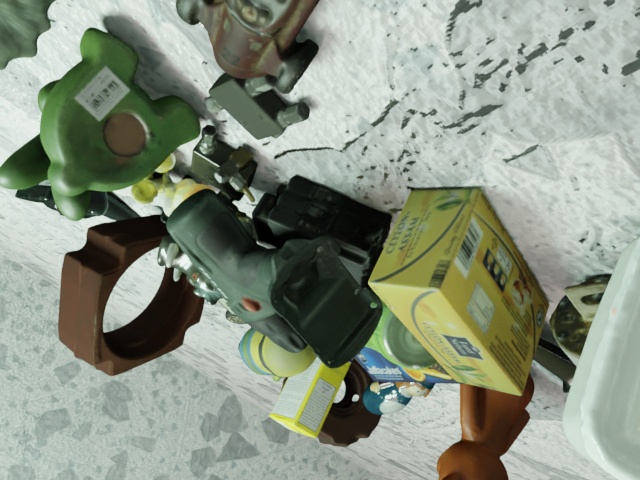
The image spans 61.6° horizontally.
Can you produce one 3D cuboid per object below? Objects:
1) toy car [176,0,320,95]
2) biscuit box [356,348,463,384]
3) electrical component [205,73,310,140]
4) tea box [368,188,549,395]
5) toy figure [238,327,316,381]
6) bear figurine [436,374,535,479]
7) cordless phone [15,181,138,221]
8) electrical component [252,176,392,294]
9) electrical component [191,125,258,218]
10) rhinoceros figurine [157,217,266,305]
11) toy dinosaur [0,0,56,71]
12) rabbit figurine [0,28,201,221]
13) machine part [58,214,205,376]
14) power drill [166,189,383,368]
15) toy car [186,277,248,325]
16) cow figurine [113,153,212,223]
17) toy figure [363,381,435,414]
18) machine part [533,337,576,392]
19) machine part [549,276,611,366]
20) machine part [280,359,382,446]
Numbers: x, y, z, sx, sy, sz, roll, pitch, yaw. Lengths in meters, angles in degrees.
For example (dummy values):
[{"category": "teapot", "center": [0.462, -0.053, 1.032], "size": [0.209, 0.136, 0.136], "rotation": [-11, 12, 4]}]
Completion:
[{"category": "toy car", "center": [-0.020, -0.144, 0.280], "size": [0.089, 0.053, 0.202], "rotation": [38, 157, -12]}, {"category": "biscuit box", "center": [0.116, 0.134, 0.660], "size": [0.063, 0.059, 0.203], "rotation": [53, 153, -4]}, {"category": "electrical component", "center": [-0.053, -0.107, 0.429], "size": [0.094, 0.021, 0.063], "rotation": [-2, 143, 50]}, {"category": "tea box", "center": [0.123, 0.046, 0.448], "size": [0.068, 0.098, 0.169], "rotation": [3, 144, 44]}, {"category": "toy figure", "center": [-0.058, 0.146, 0.724], "size": [0.082, 0.089, 0.180], "rotation": [34, 149, -18]}, {"category": "bear figurine", "center": [0.181, 0.234, 0.641], "size": [0.120, 0.196, 0.132], "rotation": [34, 157, -19]}, {"category": "cordless phone", "center": [-0.327, -0.059, 0.792], "size": [0.147, 0.088, 0.184], "rotation": [6, 159, 41]}, {"category": "electrical component", "center": [-0.001, -0.002, 0.542], "size": [0.134, 0.058, 0.114], "rotation": [22, 154, 14]}, {"category": "electrical component", "center": [-0.096, -0.063, 0.537], "size": [0.078, 0.045, 0.102], "rotation": [32, 157, -10]}, {"category": "rhinoceros figurine", "center": [-0.103, 0.035, 0.665], "size": [0.190, 0.112, 0.073], "rotation": [20, 159, 0]}, {"category": "toy dinosaur", "center": [-0.203, -0.208, 0.287], "size": [0.405, 0.131, 0.192], "rotation": [-3, 153, 45]}, {"category": "rabbit figurine", "center": [-0.212, -0.096, 0.503], "size": [0.121, 0.159, 0.170], "rotation": [35, 173, -37]}, {"category": "machine part", "center": [-0.257, 0.071, 0.758], "size": [0.087, 0.201, 0.201], "rotation": [25, 113, 27]}, {"category": "power drill", "center": [-0.035, 0.050, 0.513], "size": [0.231, 0.086, 0.207], "rotation": [53, 163, -25]}, {"category": "toy car", "center": [-0.130, 0.059, 0.783], "size": [0.056, 0.073, 0.201], "rotation": [-2, 146, 21]}, {"category": "cow figurine", "center": [-0.194, -0.064, 0.617], "size": [0.167, 0.068, 0.098], "rotation": [34, 162, -3]}, {"category": "toy figure", "center": [0.125, 0.215, 0.794], "size": [0.064, 0.058, 0.154], "rotation": [-4, 152, -40]}, {"category": "machine part", "center": [0.247, 0.123, 0.541], "size": [0.139, 0.039, 0.084], "rotation": [30, 162, -8]}, {"category": "machine part", "center": [0.261, 0.105, 0.437], "size": [0.243, 0.079, 0.079], "rotation": [41, 154, -29]}, {"category": "machine part", "center": [0.028, 0.238, 0.860], "size": [0.179, 0.179, 0.056], "rotation": [35, 154, -14]}]
